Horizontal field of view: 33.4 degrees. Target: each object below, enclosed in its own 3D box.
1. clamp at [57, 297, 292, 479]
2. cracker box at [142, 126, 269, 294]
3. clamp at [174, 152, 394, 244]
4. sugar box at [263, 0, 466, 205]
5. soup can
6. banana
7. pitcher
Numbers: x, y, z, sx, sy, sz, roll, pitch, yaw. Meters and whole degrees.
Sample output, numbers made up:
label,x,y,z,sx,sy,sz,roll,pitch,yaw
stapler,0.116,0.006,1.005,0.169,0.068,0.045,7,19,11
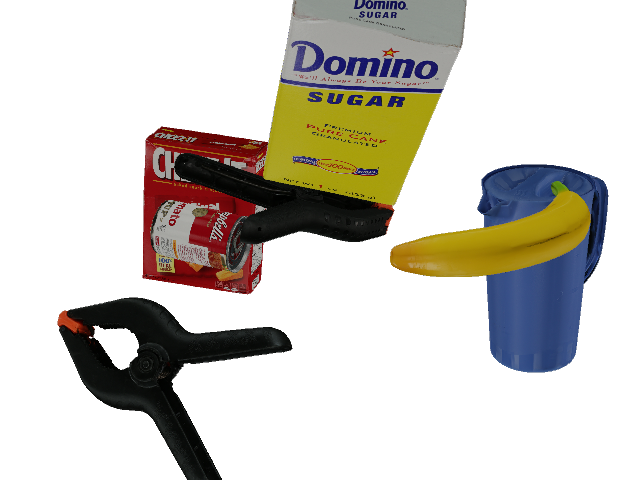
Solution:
label,x,y,z,sx,sy,sz,roll,pitch,yaw
clamp,-0.113,0.100,0.744,0.172,0.120,0.039,14,-14,22
cracker box,-0.164,-0.040,1.505,0.164,0.214,0.072,9,23,10
clamp,-0.017,-0.027,0.979,0.209,0.036,0.165,10,21,-27
sugar box,0.020,-0.086,0.636,0.093,0.048,0.176,11,-25,-2
soup can,-0.139,-0.006,1.250,0.102,0.068,0.068,13,4,18
banana,0.143,-0.002,0.802,0.197,0.037,0.070,-19,22,-36
pitcher,0.274,0.033,1.318,0.149,0.243,0.144,3,24,15
